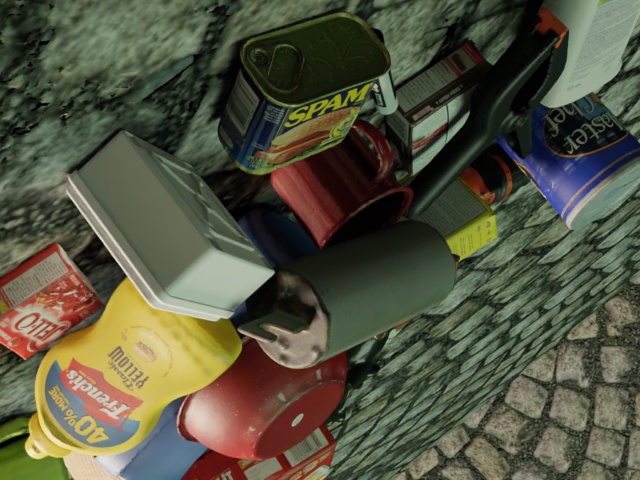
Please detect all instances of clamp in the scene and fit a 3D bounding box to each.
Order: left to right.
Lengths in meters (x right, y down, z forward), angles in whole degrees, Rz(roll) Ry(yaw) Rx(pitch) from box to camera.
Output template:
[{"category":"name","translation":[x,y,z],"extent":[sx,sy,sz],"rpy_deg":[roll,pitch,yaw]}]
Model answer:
[{"category":"clamp","translation":[0.145,-0.103,0.889],"extent":[0.164,0.036,0.210],"rpy_deg":[-32,159,-26]}]

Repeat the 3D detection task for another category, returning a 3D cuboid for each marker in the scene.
[{"category":"marker","translation":[0.045,-0.126,0.804],"extent":[0.020,0.020,0.121],"rpy_deg":[-36,161,-2]}]

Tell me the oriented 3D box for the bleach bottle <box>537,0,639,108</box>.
[{"category":"bleach bottle","translation":[0.234,-0.215,0.866],"extent":[0.102,0.068,0.251],"rpy_deg":[-31,158,-21]}]

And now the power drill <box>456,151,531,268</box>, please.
[{"category":"power drill","translation":[0.151,-0.024,1.188],"extent":[0.184,0.057,0.188],"rpy_deg":[-20,153,-33]}]

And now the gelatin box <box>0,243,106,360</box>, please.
[{"category":"gelatin box","translation":[-0.200,0.046,0.765],"extent":[0.073,0.030,0.089],"rpy_deg":[-34,161,-8]}]

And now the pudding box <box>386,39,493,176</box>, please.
[{"category":"pudding box","translation":[0.103,-0.111,0.918],"extent":[0.090,0.039,0.113],"rpy_deg":[-35,164,-6]}]

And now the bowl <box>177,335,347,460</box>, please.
[{"category":"bowl","translation":[-0.032,0.124,0.850],"extent":[0.162,0.055,0.162],"rpy_deg":[-33,153,-19]}]

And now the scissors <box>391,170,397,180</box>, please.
[{"category":"scissors","translation":[-0.007,0.001,1.026],"extent":[0.202,0.016,0.096],"rpy_deg":[-44,158,20]}]

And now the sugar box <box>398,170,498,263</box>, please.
[{"category":"sugar box","translation":[0.066,0.004,0.979],"extent":[0.176,0.093,0.048],"rpy_deg":[-32,141,-11]}]

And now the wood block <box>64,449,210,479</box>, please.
[{"category":"wood block","translation":[-0.161,0.217,1.157],"extent":[0.205,0.090,0.091],"rpy_deg":[-13,150,-52]}]

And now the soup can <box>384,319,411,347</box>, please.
[{"category":"soup can","translation":[0.079,0.079,1.288],"extent":[0.068,0.068,0.102],"rpy_deg":[-20,156,-41]}]

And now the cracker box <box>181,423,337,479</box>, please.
[{"category":"cracker box","translation":[-0.072,0.261,1.167],"extent":[0.164,0.072,0.214],"rpy_deg":[-31,163,-14]}]

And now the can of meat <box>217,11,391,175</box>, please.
[{"category":"can of meat","translation":[-0.014,-0.097,0.714],"extent":[0.101,0.057,0.084],"rpy_deg":[-24,160,-31]}]

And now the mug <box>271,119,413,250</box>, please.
[{"category":"mug","translation":[0.019,-0.048,0.848],"extent":[0.093,0.081,0.117],"rpy_deg":[-22,157,-37]}]

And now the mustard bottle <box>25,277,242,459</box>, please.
[{"category":"mustard bottle","translation":[-0.154,0.104,0.789],"extent":[0.192,0.096,0.058],"rpy_deg":[-41,-176,22]}]

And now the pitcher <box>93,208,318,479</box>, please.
[{"category":"pitcher","translation":[-0.097,0.093,0.905],"extent":[0.243,0.149,0.144],"rpy_deg":[-46,140,15]}]

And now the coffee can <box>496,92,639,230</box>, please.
[{"category":"coffee can","translation":[0.238,-0.095,1.034],"extent":[0.102,0.140,0.103],"rpy_deg":[-32,161,-13]}]
